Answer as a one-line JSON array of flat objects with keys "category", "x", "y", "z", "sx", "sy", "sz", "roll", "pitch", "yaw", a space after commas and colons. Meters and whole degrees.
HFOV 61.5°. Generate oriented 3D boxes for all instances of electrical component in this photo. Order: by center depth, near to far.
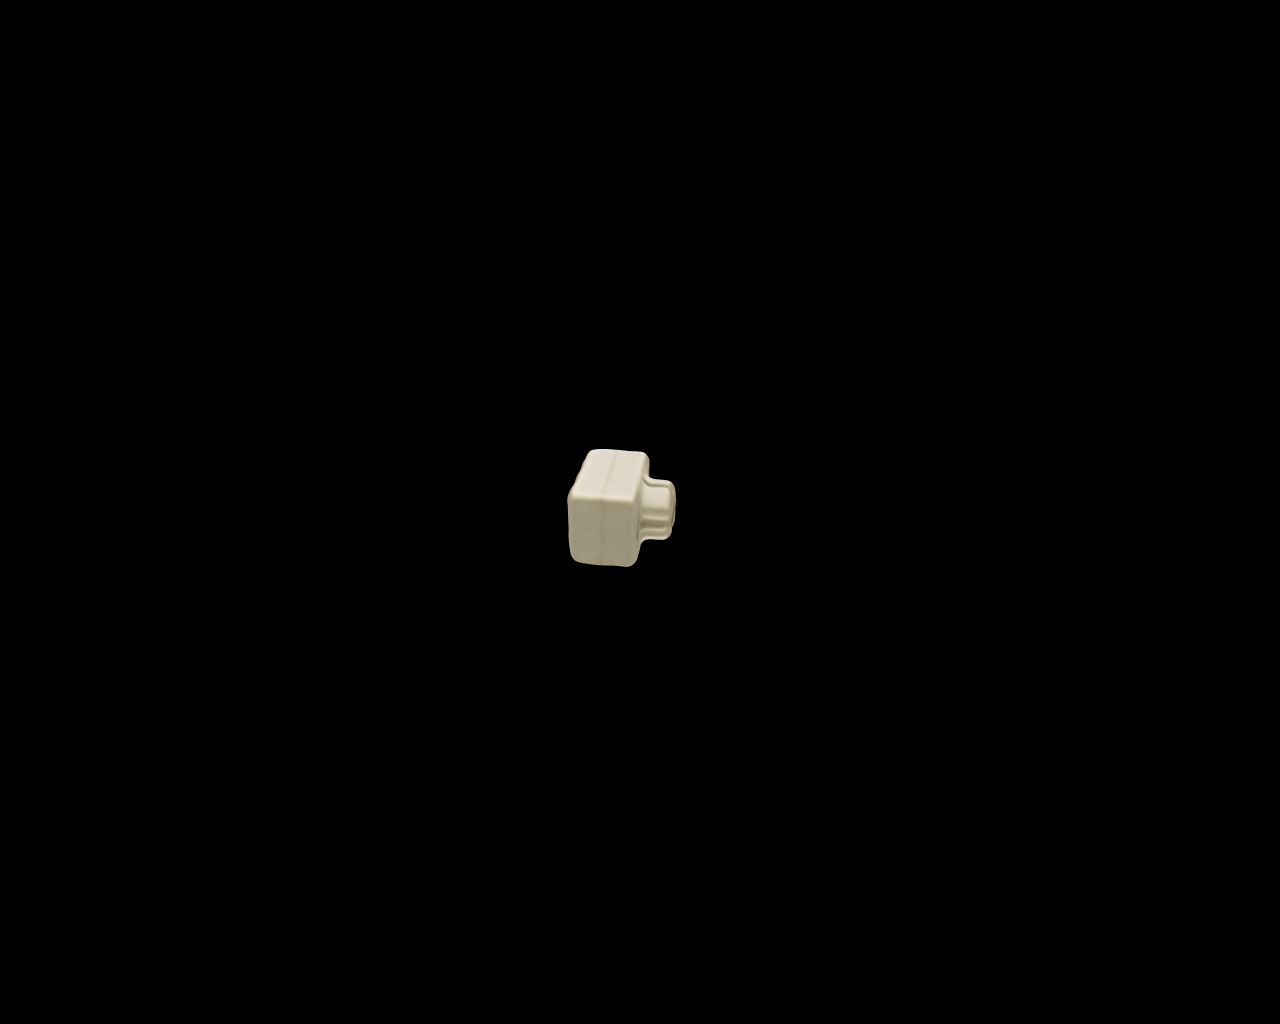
[{"category": "electrical component", "x": 0.001, "y": -0.003, "z": 0.650, "sx": 0.077, "sy": 0.047, "sz": 0.066, "roll": 4, "pitch": 30, "yaw": 7}]
